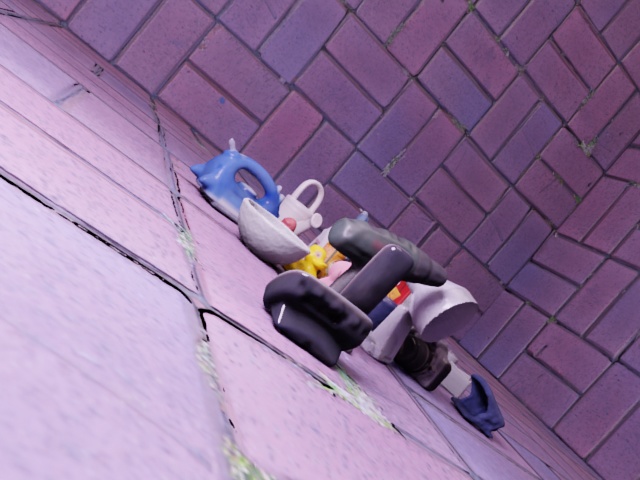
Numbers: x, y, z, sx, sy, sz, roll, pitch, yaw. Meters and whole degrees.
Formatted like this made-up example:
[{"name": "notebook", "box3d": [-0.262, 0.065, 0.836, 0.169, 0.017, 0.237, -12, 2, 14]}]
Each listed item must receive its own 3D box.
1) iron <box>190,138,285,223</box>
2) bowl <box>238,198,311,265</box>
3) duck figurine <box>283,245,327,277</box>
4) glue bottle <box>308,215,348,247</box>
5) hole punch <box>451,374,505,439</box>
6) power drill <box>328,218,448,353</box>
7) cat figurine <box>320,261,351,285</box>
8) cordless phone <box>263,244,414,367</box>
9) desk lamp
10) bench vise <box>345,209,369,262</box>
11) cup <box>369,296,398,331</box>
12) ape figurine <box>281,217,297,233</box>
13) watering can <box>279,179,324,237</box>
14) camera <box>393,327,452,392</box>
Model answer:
[{"name": "iron", "box3d": [-0.161, -0.109, 1.300, 0.259, 0.141, 0.118, 38, 4, -37]}, {"name": "bowl", "box3d": [-0.103, -0.003, 1.122, 0.167, 0.074, 0.167, 40, 3, -2]}, {"name": "duck figurine", "box3d": [-0.025, 0.047, 1.225, 0.078, 0.086, 0.104, 36, 5, -47]}, {"name": "glue bottle", "box3d": [0.013, 0.005, 1.449, 0.037, 0.173, 0.078, 38, 4, -28]}, {"name": "hole punch", "box3d": [0.359, 0.364, 1.263, 0.101, 0.091, 0.108, 39, 3, -11]}, {"name": "power drill", "box3d": [0.078, 0.076, 0.937, 0.230, 0.208, 0.075, 38, 4, -30]}, {"name": "cat figurine", "box3d": [0.036, 0.082, 1.171, 0.067, 0.117, 0.128, 41, 3, 15]}, {"name": "cordless phone", "box3d": [0.027, 0.061, 0.775, 0.148, 0.185, 0.094, 38, 4, -25]}, {"name": "desk lamp", "box3d": [0.164, 0.133, 1.090, 0.202, 0.213, 0.118, 43, 4, 38]}, {"name": "bench vise", "box3d": [0.080, 0.017, 1.632, 0.122, 0.219, 0.207, 38, 4, -26]}, {"name": "cup", "box3d": [0.120, 0.163, 1.229, 0.118, 0.095, 0.091, 38, 4, -33]}, {"name": "ape figurine", "box3d": [-0.088, -0.013, 1.260, 0.077, 0.092, 0.076, 43, 4, 39]}, {"name": "watering can", "box3d": [-0.056, -0.076, 1.562, 0.172, 0.194, 0.101, 42, 4, 26]}, {"name": "camera", "box3d": [0.198, 0.227, 1.205, 0.137, 0.100, 0.142, 37, 5, -46]}]
